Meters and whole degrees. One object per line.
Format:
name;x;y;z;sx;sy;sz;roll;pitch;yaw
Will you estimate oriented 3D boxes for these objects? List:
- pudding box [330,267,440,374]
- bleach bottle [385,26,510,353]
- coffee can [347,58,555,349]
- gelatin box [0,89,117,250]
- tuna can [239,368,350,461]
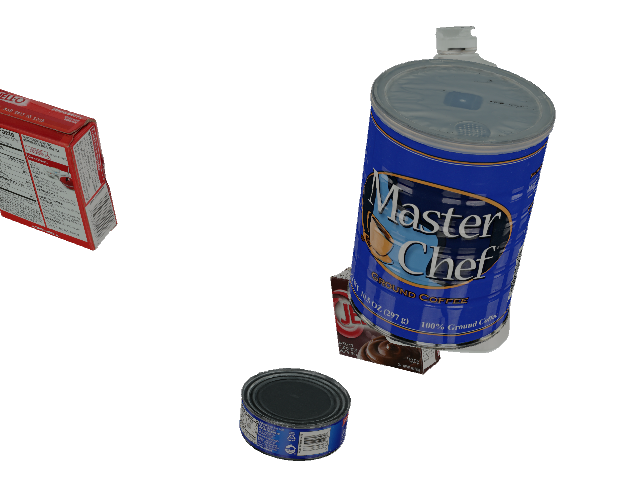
pudding box;0.067;0.081;1.103;0.114;0.090;0.039;8;25;37
bleach bottle;0.100;-0.041;0.844;0.103;0.251;0.068;4;15;26
coffee can;0.073;-0.022;0.629;0.103;0.140;0.103;4;34;-3
gelatin box;-0.166;-0.043;0.647;0.073;0.089;0.030;18;48;19
tuna can;-0.020;0.136;0.835;0.086;0.034;0.086;5;23;-2
